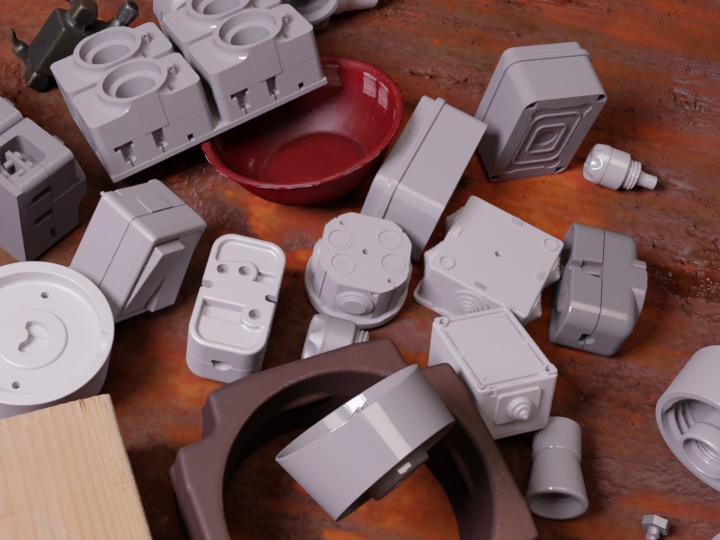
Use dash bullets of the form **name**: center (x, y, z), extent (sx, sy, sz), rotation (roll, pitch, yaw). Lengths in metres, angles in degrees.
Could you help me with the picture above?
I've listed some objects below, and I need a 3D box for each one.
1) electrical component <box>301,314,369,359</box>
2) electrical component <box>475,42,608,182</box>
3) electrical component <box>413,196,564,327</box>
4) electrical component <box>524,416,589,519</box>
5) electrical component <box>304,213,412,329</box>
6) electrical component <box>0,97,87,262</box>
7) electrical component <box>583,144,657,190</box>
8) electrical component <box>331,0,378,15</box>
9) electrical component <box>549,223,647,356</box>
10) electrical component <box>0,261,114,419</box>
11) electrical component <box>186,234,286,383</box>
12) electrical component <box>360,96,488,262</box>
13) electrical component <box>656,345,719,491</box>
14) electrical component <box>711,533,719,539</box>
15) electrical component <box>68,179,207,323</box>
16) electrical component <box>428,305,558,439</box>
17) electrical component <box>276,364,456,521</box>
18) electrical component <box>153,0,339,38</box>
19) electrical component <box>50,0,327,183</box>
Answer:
- **electrical component**: center (-0.009, 0.058, 0.780), extent (0.062, 0.043, 0.043), rotation (15, 55, -3)
- **electrical component**: center (0.146, -0.131, 0.897), extent (0.078, 0.113, 0.057), rotation (-9, 62, -17)
- **electrical component**: center (0.102, 0.000, 0.839), extent (0.100, 0.048, 0.099), rotation (28, 56, 7)
- **electrical component**: center (0.139, 0.137, 0.761), extent (0.044, 0.044, 0.065), rotation (12, 50, -4)
- **electrical component**: center (0.000, 0.000, 0.816), extent (0.080, 0.051, 0.080), rotation (6, 56, -8)
- **electrical component**: center (-0.279, -0.087, 0.791), extent (0.150, 0.089, 0.061), rotation (36, 57, 13)
- **electrical component**: center (0.227, -0.085, 0.931), extent (0.061, 0.035, 0.035), rotation (19, 55, -2)
- **electrical component**: center (-0.011, -0.257, 0.993), extent (0.046, 0.040, 0.040), rotation (-11, 60, -26)
- **electrical component**: center (0.186, 0.016, 0.843), extent (0.059, 0.053, 0.095), rotation (14, 55, -3)
- **electrical component**: center (-0.221, 0.055, 0.726), extent (0.108, 0.060, 0.108), rotation (6, 56, -8)
- **electrical component**: center (-0.089, 0.031, 0.771), extent (0.054, 0.059, 0.095), rotation (13, 55, -3)
- **electrical component**: center (0.049, -0.074, 0.860), extent (0.057, 0.078, 0.113), rotation (27, 56, 3)
- **electrical component**: center (0.262, 0.114, 0.764), extent (0.060, 0.108, 0.108), rotation (-38, 71, -23)
- **electrical component**: center (0.301, 0.189, 0.720), extent (0.186, 0.105, 0.060), rotation (-16, 61, -21)
- **electrical component**: center (-0.160, -0.006, 0.765), extent (0.061, 0.096, 0.062), rotation (40, 29, 15)
- **electrical component**: center (0.094, 0.080, 0.762), extent (0.062, 0.061, 0.096), rotation (-10, 38, -18)
- **electrical component**: center (0.004, 0.097, 0.624), extent (0.099, 0.099, 0.064), rotation (-33, 75, -28)
- **electrical component**: center (-0.098, -0.247, 0.936), extent (0.150, 0.089, 0.061), rotation (-13, 61, -20)
- **electrical component**: center (-0.136, -0.158, 0.847), extent (0.186, 0.060, 0.105), rotation (-27, 47, -14)
